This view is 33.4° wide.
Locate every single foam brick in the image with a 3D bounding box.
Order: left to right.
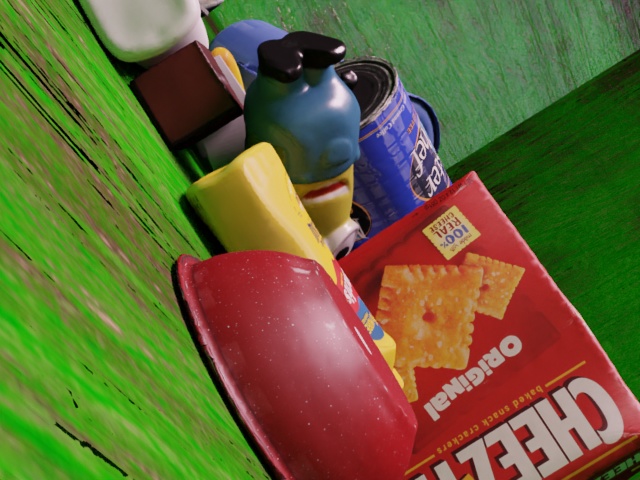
[{"bbox_3d":[-0.086,-0.095,0.711,0.053,0.051,0.078,58,3,-5],"label":"foam brick"}]

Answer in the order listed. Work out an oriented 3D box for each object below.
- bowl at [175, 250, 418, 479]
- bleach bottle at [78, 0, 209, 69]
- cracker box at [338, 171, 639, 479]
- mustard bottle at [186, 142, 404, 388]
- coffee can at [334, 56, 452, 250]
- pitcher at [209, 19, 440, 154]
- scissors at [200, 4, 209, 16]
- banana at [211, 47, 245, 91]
[{"bbox_3d":[-0.001,0.062,0.497,0.162,0.055,0.162,57,3,-6],"label":"bowl"},{"bbox_3d":[-0.117,-0.161,0.784,0.102,0.068,0.251,61,1,2],"label":"bleach bottle"},{"bbox_3d":[0.092,0.086,0.696,0.214,0.164,0.072,60,6,29],"label":"cracker box"},{"bbox_3d":[-0.006,0.035,0.641,0.191,0.058,0.096,58,5,-6],"label":"mustard bottle"},{"bbox_3d":[0.041,-0.059,0.849,0.140,0.103,0.103,58,3,-37],"label":"coffee can"},{"bbox_3d":[-0.018,-0.123,1.004,0.243,0.144,0.149,38,-34,40],"label":"pitcher"},{"bbox_3d":[-0.177,-0.267,0.903,0.201,0.016,0.096,39,7,-37],"label":"scissors"},{"bbox_3d":[-0.057,-0.082,0.931,0.070,0.037,0.197,-1,-51,42],"label":"banana"}]
